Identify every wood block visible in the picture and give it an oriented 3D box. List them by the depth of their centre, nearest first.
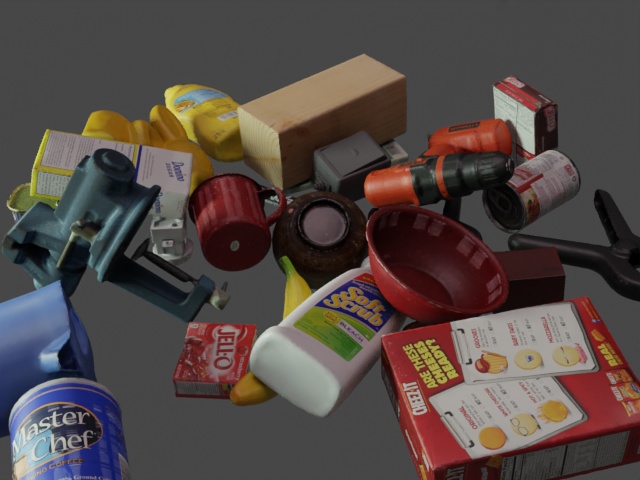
[{"bbox_3d":[0.007,-0.156,1.387,0.205,0.090,0.091,-27,44,-27],"label":"wood block"}]

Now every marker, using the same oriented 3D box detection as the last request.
[{"bbox_3d":[-0.043,-0.048,1.332,0.121,0.020,0.020,21,43,30],"label":"marker"}]

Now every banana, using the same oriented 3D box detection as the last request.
[{"bbox_3d":[-0.040,0.105,1.094,0.069,0.037,0.197,31,43,-13],"label":"banana"}]

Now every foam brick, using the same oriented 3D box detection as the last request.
[{"bbox_3d":[0.220,0.045,1.151,0.078,0.051,0.053,-4,37,1],"label":"foam brick"}]

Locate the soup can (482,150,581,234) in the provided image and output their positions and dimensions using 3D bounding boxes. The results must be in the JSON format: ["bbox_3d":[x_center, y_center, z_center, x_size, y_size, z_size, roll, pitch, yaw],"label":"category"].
[{"bbox_3d":[0.253,-0.059,1.273,0.102,0.068,0.069,-29,43,-29],"label":"soup can"}]

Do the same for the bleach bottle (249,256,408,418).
[{"bbox_3d":[0.031,0.076,1.096,0.102,0.068,0.250,34,37,8],"label":"bleach bottle"}]

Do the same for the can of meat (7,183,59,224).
[{"bbox_3d":[-0.309,-0.019,1.267,0.102,0.084,0.057,-1,36,5],"label":"can of meat"}]

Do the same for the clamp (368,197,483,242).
[{"bbox_3d":[0.146,-0.011,1.246,0.120,0.039,0.172,-25,38,-18],"label":"clamp"}]

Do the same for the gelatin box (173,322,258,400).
[{"bbox_3d":[-0.106,0.123,1.098,0.073,0.030,0.089,2,38,7],"label":"gelatin box"}]

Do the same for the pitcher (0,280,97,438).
[{"bbox_3d":[-0.341,0.138,1.035,0.242,0.149,0.145,-18,51,-10],"label":"pitcher"}]

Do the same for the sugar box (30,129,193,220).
[{"bbox_3d":[-0.238,-0.076,1.237,0.176,0.048,0.093,12,35,-11],"label":"sugar box"}]

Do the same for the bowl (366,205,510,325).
[{"bbox_3d":[0.111,0.036,1.096,0.162,0.055,0.162,18,35,-13],"label":"bowl"}]

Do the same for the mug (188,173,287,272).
[{"bbox_3d":[-0.092,-0.022,1.239,0.117,0.093,0.081,-24,42,5],"label":"mug"}]

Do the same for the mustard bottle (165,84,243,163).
[{"bbox_3d":[-0.157,-0.171,1.478,0.096,0.058,0.192,-26,41,-30],"label":"mustard bottle"}]

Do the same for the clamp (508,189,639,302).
[{"bbox_3d":[0.324,0.020,1.182,0.164,0.036,0.210,-21,41,-25],"label":"clamp"}]

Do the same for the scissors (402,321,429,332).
[{"bbox_3d":[0.184,0.110,1.096,0.202,0.016,0.096,0,38,7],"label":"scissors"}]

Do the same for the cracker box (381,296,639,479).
[{"bbox_3d":[0.180,0.147,0.994,0.213,0.072,0.164,-11,42,-8],"label":"cracker box"}]

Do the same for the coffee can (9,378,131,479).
[{"bbox_3d":[-0.219,0.206,0.939,0.102,0.103,0.140,-12,37,-10],"label":"coffee can"}]

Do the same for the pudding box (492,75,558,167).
[{"bbox_3d":[0.258,-0.139,1.342,0.039,0.113,0.090,-23,40,-17],"label":"pudding box"}]

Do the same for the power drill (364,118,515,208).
[{"bbox_3d":[0.166,-0.095,1.277,0.185,0.057,0.187,-7,16,31],"label":"power drill"}]
